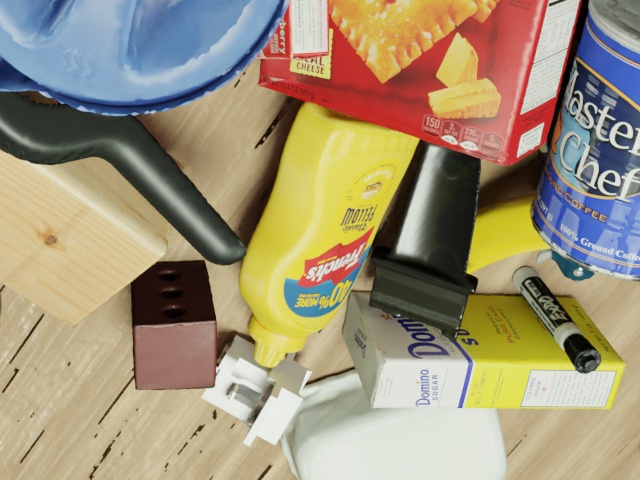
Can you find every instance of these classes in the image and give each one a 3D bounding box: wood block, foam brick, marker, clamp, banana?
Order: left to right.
[{"bbox_3d":[-0.188,-0.053,0.602,0.091,0.090,0.206,-36,121,27],"label":"wood block"},{"bbox_3d":[-0.116,-0.070,0.569,0.209,0.036,0.164,3,78,-40],"label":"clamp"},{"bbox_3d":[-0.097,0.055,0.700,0.053,0.078,0.051,-2,119,-12],"label":"foam brick"},{"bbox_3d":[0.143,0.003,0.705,0.198,0.037,0.069,-2,97,31],"label":"banana"},{"bbox_3d":[0.162,0.054,0.732,0.020,0.121,0.020,-5,117,-10],"label":"marker"}]

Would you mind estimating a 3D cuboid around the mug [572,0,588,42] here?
[{"bbox_3d":[0.161,-0.165,0.637,0.093,0.081,0.117,-37,119,8],"label":"mug"}]

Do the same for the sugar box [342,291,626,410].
[{"bbox_3d":[0.112,0.076,0.749,0.176,0.093,0.048,4,116,-15],"label":"sugar box"}]

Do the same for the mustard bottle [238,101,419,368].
[{"bbox_3d":[-0.004,0.001,0.693,0.096,0.058,0.192,-10,129,-51],"label":"mustard bottle"}]

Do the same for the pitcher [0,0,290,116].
[{"bbox_3d":[-0.087,-0.166,0.488,0.149,0.243,0.145,-1,118,-13],"label":"pitcher"}]

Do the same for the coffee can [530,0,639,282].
[{"bbox_3d":[0.184,-0.062,0.597,0.102,0.103,0.140,-1,128,-12],"label":"coffee can"}]

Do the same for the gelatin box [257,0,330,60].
[{"bbox_3d":[-0.028,-0.143,0.574,0.030,0.073,0.089,-12,107,-37],"label":"gelatin box"}]

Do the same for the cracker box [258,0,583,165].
[{"bbox_3d":[0.060,-0.165,0.572,0.164,0.072,0.214,22,120,25],"label":"cracker box"}]

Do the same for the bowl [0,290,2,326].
[{"bbox_3d":[-0.278,0.026,0.656,0.162,0.055,0.162,-5,119,-10],"label":"bowl"}]
